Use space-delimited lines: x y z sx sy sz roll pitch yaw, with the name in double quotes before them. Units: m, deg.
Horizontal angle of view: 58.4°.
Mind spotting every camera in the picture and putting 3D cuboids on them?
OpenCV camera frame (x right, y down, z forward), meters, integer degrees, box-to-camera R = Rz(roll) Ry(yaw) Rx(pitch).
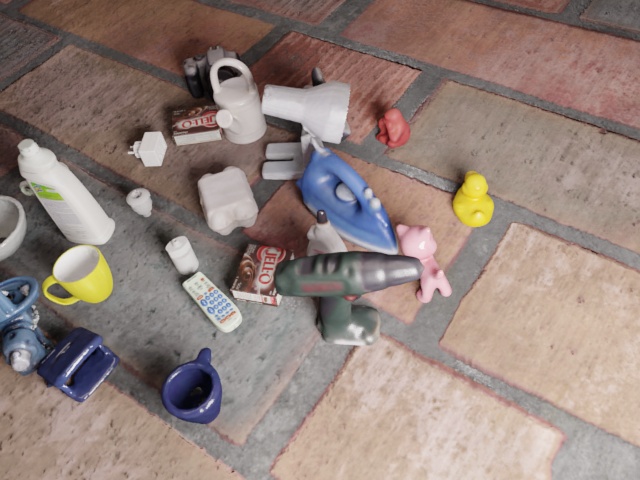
"camera" -0.260 -0.399 1.399 0.143 0.101 0.136 -12 52 -2

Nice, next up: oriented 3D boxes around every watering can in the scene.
"watering can" -0.183 -0.310 1.261 0.101 0.194 0.172 -13 52 -2

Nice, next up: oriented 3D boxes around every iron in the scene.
"iron" 0.060 -0.088 1.094 0.119 0.142 0.257 -35 56 -18

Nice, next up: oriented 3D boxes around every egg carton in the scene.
"egg carton" -0.190 -0.083 1.168 0.107 0.069 0.150 -20 53 -8

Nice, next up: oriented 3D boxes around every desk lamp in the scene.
"desk lamp" -0.032 -0.226 1.165 0.203 0.214 0.118 0 53 7

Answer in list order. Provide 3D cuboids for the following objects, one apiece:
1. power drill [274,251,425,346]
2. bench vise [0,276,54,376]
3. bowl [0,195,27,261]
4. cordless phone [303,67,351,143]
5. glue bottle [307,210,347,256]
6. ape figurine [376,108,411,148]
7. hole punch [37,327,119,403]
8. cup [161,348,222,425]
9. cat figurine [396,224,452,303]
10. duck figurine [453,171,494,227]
"power drill" 0.048 0.089 0.918 0.229 0.209 0.075 1 53 9
"bench vise" -0.525 0.113 0.967 0.206 0.220 0.122 34 64 28
"bowl" -0.670 -0.007 1.170 0.167 0.075 0.167 -4 52 5
"cordless phone" 0.005 -0.314 1.246 0.094 0.185 0.147 -18 53 -6
"glue bottle" 0.009 0.004 1.010 0.078 0.173 0.037 13 56 17
"ape figurine" 0.157 -0.246 1.233 0.076 0.092 0.078 -2 53 6
"hole punch" -0.417 0.203 0.966 0.100 0.091 0.109 23 59 23
"cup" -0.189 0.239 0.906 0.091 0.095 0.118 6 54 12
"cat figurine" 0.182 0.028 1.004 0.067 0.118 0.127 -20 53 -8
"duck figurine" 0.296 -0.085 1.096 0.077 0.086 0.104 -4 52 4
